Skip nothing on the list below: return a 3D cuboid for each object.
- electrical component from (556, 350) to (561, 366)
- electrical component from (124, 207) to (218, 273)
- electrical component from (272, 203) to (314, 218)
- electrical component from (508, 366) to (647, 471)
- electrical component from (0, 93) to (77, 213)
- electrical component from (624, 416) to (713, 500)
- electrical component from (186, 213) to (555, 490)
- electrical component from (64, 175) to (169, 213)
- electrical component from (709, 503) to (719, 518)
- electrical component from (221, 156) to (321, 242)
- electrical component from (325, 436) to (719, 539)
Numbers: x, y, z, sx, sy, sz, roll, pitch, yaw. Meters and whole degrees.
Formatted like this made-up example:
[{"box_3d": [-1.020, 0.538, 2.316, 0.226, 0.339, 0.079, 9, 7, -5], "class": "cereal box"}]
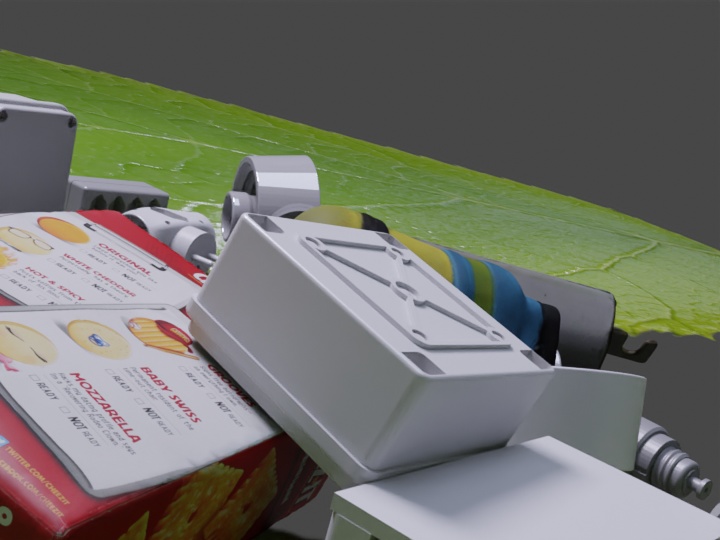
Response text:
[{"box_3d": [0.100, 0.067, 0.716, 0.055, 0.045, 0.045, 11, 12, -16], "class": "electrical component"}, {"box_3d": [-0.136, -0.017, 0.817, 0.079, 0.043, 0.077, 21, 13, 27], "class": "electrical component"}, {"box_3d": [0.000, 0.000, 0.726, 0.138, 0.052, 0.073, 20, 10, -8], "class": "electrical component"}, {"box_3d": [0.095, 0.084, 0.568, 0.108, 0.060, 0.108, 4, -8, 1], "class": "electrical component"}, {"box_3d": [-0.242, -0.060, 0.719, 0.057, 0.113, 0.078, 18, 12, 29], "class": "electrical component"}, {"box_3d": [0.165, 0.108, 0.616, 0.040, 0.040, 0.078, 4, 16, -43], "class": "electrical component"}, {"box_3d": [0.005, 0.031, 0.435, 0.109, 0.056, 0.109, 41, 19, 30], "class": "electrical component"}, {"box_3d": [-0.214, -0.052, 0.877, 0.076, 0.047, 0.083, 24, 15, 39], "class": "electrical component"}, {"box_3d": [0.173, 0.123, 0.431, 0.056, 0.089, 0.050, 13, 12, -8], "class": "electrical component"}, {"box_3d": [-0.077, -0.040, 0.856, 0.060, 0.108, 0.108, 4, 15, -20], "class": "electrical component"}, {"box_3d": [0.062, 0.116, 0.395, 0.089, 0.061, 0.150, 23, 14, 36], "class": "electrical component"}]
